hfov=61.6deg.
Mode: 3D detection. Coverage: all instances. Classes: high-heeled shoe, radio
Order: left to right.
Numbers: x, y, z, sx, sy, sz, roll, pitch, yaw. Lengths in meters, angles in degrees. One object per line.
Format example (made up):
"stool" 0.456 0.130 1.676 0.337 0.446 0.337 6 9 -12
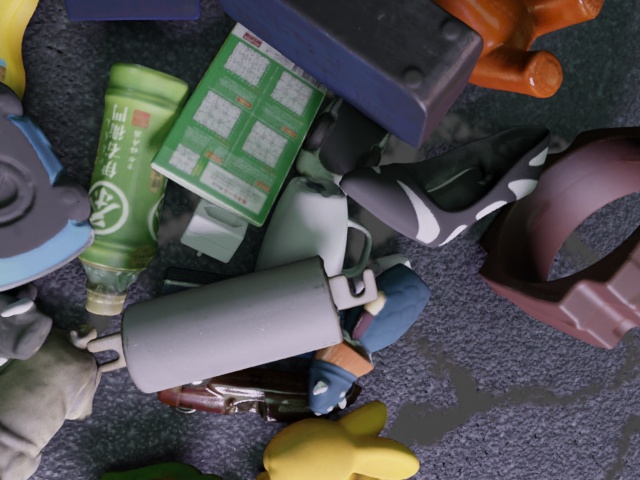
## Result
"radio" 0.014 -0.177 0.439 0.230 0.131 0.073 36 90 4
"high-heeled shoe" 0.133 -0.071 0.510 0.248 0.086 0.145 9 122 -48

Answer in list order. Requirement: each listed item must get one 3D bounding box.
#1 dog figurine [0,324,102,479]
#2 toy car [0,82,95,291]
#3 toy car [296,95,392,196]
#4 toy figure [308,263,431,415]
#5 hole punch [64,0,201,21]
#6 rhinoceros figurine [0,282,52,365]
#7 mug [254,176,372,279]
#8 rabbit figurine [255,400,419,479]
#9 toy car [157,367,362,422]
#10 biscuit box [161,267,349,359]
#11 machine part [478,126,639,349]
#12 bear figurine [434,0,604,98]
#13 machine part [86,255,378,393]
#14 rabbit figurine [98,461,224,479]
"dog figurine" -0.259 0.155 0.435 0.121 0.191 0.172 29 89 -15
"toy car" -0.262 -0.042 0.423 0.109 0.103 0.161 -36 105 -32
"toy car" 0.051 -0.136 0.536 0.073 0.056 0.201 33 88 -8
"toy figure" 0.039 0.091 0.496 0.154 0.058 0.064 -47 114 -7
"hole punch" -0.154 -0.238 0.434 0.142 0.092 0.115 -4 133 -9
"rhinoceros figurine" -0.311 0.032 0.443 0.190 0.112 0.073 32 100 -7
"mug" -0.001 -0.002 0.511 0.109 0.081 0.107 7 116 -12
"rabbit figurine" 0.011 0.227 0.511 0.162 0.122 0.173 -27 132 -5
"toy car" -0.058 0.151 0.529 0.202 0.053 0.089 11 139 -14
"biscuit box" -0.056 0.075 0.535 0.203 0.063 0.059 10 97 -13
"machine part" 0.271 -0.008 0.524 0.087 0.201 0.201 37 88 -19
"bear figurine" 0.125 -0.220 0.454 0.195 0.132 0.120 36 82 -35
"machine part" -0.070 0.070 0.449 0.243 0.079 0.079 -14 100 -2
"rabbit figurine" -0.135 0.305 0.539 0.159 0.121 0.170 -19 119 -16
